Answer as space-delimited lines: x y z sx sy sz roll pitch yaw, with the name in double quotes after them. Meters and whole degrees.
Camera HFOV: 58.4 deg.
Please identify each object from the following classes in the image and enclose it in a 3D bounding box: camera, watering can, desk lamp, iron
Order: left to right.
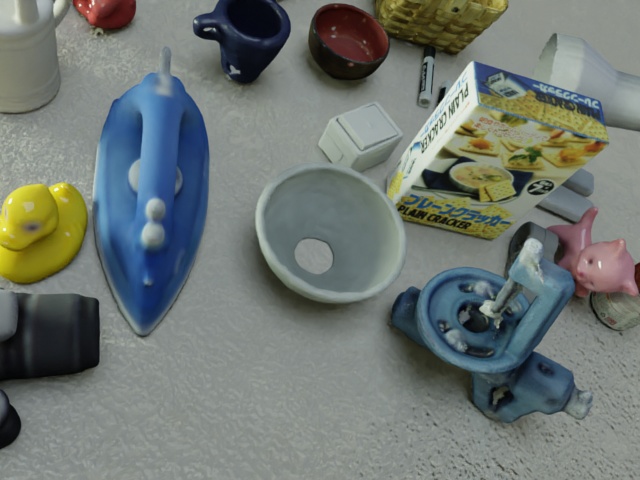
-0.314 -0.217 0.551 0.101 0.194 0.173 22 57 -8 "watering can"
-0.250 0.091 0.460 0.137 0.100 0.143 0 63 -21 "camera"
-0.157 -0.052 0.551 0.119 0.141 0.258 4 61 -19 "iron"
0.335 -0.145 0.750 0.203 0.213 0.118 23 57 -8 "desk lamp"

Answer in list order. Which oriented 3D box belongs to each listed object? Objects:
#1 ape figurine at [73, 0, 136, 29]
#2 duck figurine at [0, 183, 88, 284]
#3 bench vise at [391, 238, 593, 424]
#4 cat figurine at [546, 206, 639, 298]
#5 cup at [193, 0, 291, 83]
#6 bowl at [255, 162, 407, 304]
-0.257 -0.301 0.681 0.076 0.092 0.078 7 60 -17 "ape figurine"
-0.260 -0.020 0.527 0.077 0.086 0.105 30 56 -3 "duck figurine"
0.196 0.084 0.564 0.207 0.219 0.121 24 56 -7 "bench vise"
0.344 0.019 0.719 0.067 0.117 0.128 9 60 -16 "cat figurine"
-0.102 -0.240 0.705 0.118 0.095 0.091 -12 67 -26 "cup"
0.006 0.002 0.624 0.168 0.074 0.167 9 59 -16 "bowl"
